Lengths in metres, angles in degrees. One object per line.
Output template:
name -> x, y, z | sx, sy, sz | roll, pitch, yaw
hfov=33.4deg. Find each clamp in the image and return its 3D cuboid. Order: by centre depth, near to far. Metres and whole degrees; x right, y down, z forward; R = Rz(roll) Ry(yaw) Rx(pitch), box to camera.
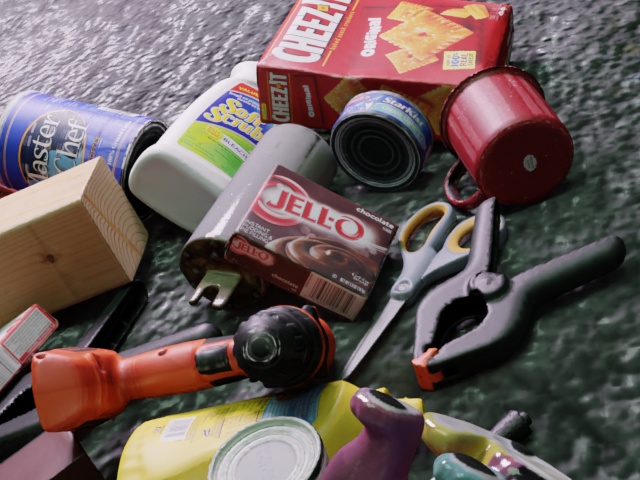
clamp -> 0.130, 0.039, 0.737 | 0.120, 0.039, 0.171 | 8, 51, 40
clamp -> -0.189, 0.105, 0.836 | 0.209, 0.036, 0.165 | -33, 25, -13

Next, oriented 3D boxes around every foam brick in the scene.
foam brick -> -0.187, 0.172, 0.721 | 0.078, 0.053, 0.051 | -37, 35, -20

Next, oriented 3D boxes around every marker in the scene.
marker -> 0.080, 0.141, 0.633 | 0.121, 0.020, 0.020 | -35, 34, -19

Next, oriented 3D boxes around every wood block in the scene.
wood block -> -0.269, 0.018, 0.942 | 0.206, 0.091, 0.090 | -21, 26, 13

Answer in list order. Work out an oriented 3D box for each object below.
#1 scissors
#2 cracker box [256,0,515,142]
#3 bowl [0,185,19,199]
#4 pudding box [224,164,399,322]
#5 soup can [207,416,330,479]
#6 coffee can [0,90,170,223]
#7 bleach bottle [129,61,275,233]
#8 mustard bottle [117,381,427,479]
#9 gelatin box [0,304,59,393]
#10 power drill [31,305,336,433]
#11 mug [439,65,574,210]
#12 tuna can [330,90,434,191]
scissors -> 0.083, 0.034, 0.795 | 0.096, 0.016, 0.201 | -5, 36, 25
cracker box -> 0.066, -0.169, 1.005 | 0.214, 0.072, 0.164 | 8, 40, 14
bowl -> -0.322, -0.022, 1.038 | 0.162, 0.161, 0.055 | 10, 80, 41
pudding box -> -0.005, 0.001, 0.822 | 0.113, 0.039, 0.090 | 28, 45, -1
soup can -> -0.014, 0.156, 0.590 | 0.068, 0.102, 0.068 | -16, 33, 10
coffee can -> -0.224, -0.080, 1.021 | 0.140, 0.103, 0.102 | 14, 43, 16
bleach bottle -> -0.091, -0.111, 1.042 | 0.068, 0.102, 0.250 | -48, 12, 39
mustard bottle -> -0.026, 0.129, 0.676 | 0.192, 0.058, 0.096 | -15, 12, 12
gelatin box -> -0.262, 0.100, 0.872 | 0.073, 0.030, 0.089 | -30, 18, 45
power drill -> -0.086, 0.083, 0.697 | 0.188, 0.057, 0.184 | -10, -9, 7
mug -> 0.144, -0.072, 0.859 | 0.117, 0.093, 0.081 | -47, 32, 19
tuna can -> 0.053, -0.084, 0.923 | 0.086, 0.086, 0.033 | -1, 39, 31
